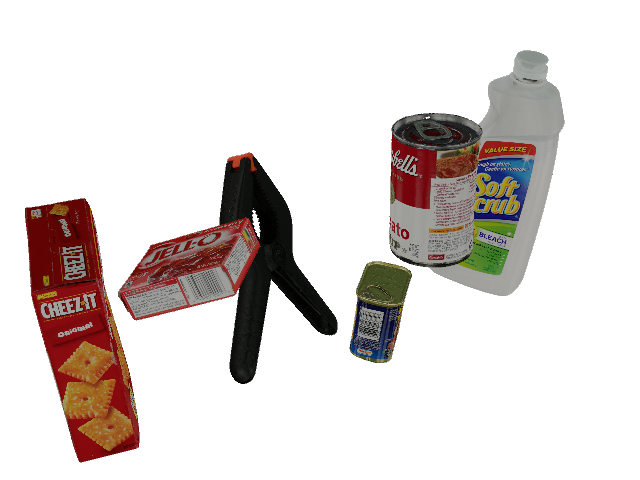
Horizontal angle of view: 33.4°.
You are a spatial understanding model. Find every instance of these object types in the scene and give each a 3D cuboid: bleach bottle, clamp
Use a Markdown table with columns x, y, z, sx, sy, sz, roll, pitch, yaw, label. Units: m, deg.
| x | y | z | sx | sy | sz | roll | pitch | yaw | label |
| --- | --- | --- | --- | --- | --- | --- | --- | --- | --- |
| 0.175 | -0.068 | 1.045 | 0.103 | 0.251 | 0.068 | 21 | 38 | 20 | bleach bottle |
| -0.047 | 0.020 | 1.032 | 0.036 | 0.210 | 0.164 | -10 | 0 | 33 | clamp |

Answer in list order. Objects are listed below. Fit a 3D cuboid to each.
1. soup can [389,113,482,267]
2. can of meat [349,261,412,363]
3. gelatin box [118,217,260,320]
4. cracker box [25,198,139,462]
| x | y | z | sx | sy | sz | roll | pitch | yaw | label |
| --- | --- | --- | --- | --- | --- | --- | --- | --- | --- |
| 0.088 | -0.039 | 0.822 | 0.068 | 0.102 | 0.068 | 0 | 28 | 0 | soup can |
| 0.071 | 0.086 | 1.276 | 0.057 | 0.084 | 0.102 | 12 | 26 | 7 | can of meat |
| -0.097 | 0.020 | 0.792 | 0.089 | 0.030 | 0.073 | -15 | 24 | 21 | gelatin box |
| -0.241 | 0.089 | 1.085 | 0.072 | 0.214 | 0.164 | -12 | 33 | -11 | cracker box |
